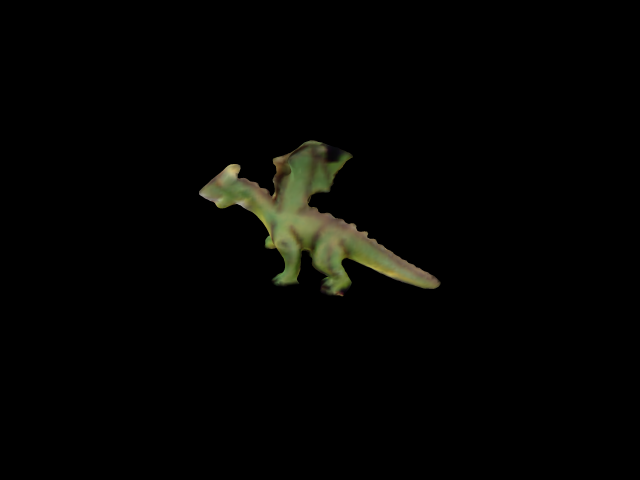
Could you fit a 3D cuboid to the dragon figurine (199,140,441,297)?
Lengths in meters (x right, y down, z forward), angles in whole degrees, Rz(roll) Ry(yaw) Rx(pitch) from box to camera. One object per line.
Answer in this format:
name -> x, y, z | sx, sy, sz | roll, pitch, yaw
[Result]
dragon figurine -> 0.003, -0.043, 0.850 | 0.410, 0.237, 0.125 | 6, 33, 9
